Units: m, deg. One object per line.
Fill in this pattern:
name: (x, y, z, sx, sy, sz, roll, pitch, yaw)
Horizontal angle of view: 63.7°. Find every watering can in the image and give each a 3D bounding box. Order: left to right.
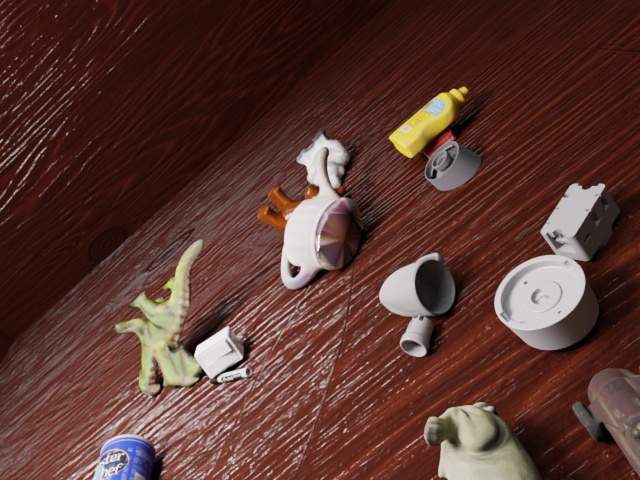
watering can: (0.003, -0.057, 1.125, 0.224, 0.103, 0.351, 1, 71, 56)

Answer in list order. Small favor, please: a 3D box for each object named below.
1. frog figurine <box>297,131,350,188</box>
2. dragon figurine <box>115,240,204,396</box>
frog figurine: (0.026, -0.199, 1.412, 0.137, 0.120, 0.162, -35, 60, -1)
dragon figurine: (-0.327, 0.212, 1.172, 0.404, 0.245, 0.123, -47, -21, 28)
